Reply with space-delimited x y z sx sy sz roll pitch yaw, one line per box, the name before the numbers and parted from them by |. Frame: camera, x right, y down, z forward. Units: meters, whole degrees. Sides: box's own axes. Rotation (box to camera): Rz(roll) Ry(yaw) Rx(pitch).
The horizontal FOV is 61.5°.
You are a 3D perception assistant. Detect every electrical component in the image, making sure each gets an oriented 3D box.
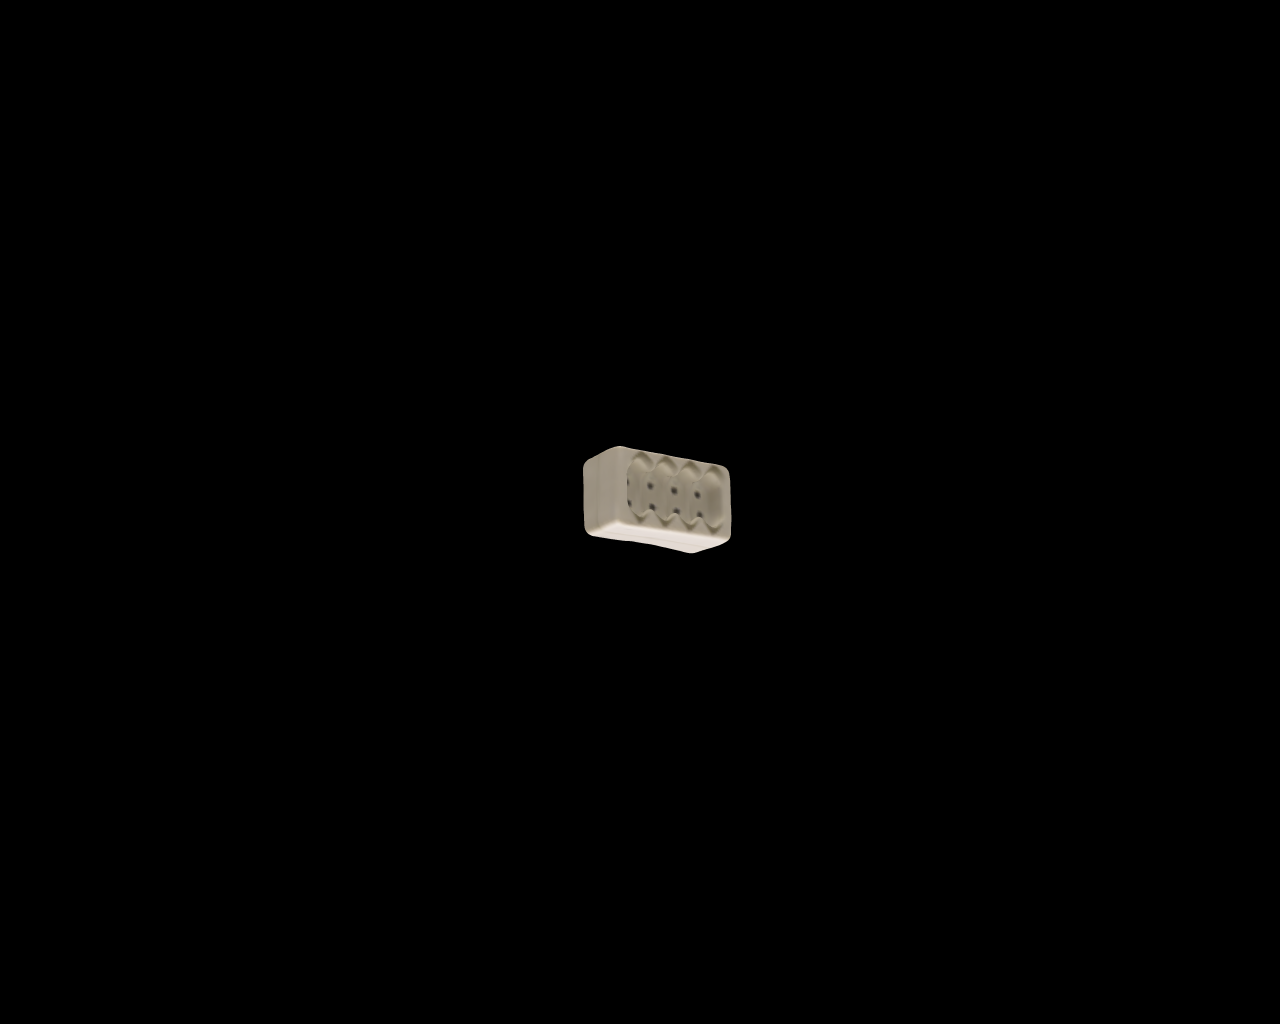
electrical component | 0.001 -0.003 0.650 0.083 0.047 0.075 10 -18 -33
